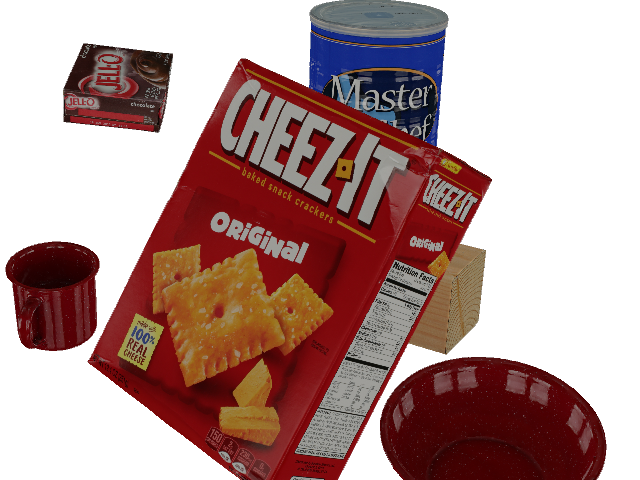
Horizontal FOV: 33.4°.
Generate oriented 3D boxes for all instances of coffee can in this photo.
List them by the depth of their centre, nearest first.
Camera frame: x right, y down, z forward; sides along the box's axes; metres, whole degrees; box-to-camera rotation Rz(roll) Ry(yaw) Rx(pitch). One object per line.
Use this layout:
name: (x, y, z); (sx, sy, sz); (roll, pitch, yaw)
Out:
coffee can: (0.041, -0.105, 0.816); (0.103, 0.140, 0.103); (2, 24, -1)

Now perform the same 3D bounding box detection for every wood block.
wood block: (0.062, 0.040, 1.153); (0.206, 0.091, 0.090); (16, 28, 27)

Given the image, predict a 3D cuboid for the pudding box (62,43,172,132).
pudding box: (-0.190, -0.146, 1.012); (0.090, 0.039, 0.113); (7, 30, -6)

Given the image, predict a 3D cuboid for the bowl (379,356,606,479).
bowl: (0.124, 0.157, 0.783); (0.162, 0.055, 0.162); (-1, 35, 0)

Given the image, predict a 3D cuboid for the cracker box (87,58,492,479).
cracker box: (-0.025, 0.020, 0.628); (0.164, 0.214, 0.072); (30, 5, 35)

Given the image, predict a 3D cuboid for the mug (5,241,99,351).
mug: (-0.275, 0.065, 1.087); (0.093, 0.081, 0.117); (9, 32, 8)
